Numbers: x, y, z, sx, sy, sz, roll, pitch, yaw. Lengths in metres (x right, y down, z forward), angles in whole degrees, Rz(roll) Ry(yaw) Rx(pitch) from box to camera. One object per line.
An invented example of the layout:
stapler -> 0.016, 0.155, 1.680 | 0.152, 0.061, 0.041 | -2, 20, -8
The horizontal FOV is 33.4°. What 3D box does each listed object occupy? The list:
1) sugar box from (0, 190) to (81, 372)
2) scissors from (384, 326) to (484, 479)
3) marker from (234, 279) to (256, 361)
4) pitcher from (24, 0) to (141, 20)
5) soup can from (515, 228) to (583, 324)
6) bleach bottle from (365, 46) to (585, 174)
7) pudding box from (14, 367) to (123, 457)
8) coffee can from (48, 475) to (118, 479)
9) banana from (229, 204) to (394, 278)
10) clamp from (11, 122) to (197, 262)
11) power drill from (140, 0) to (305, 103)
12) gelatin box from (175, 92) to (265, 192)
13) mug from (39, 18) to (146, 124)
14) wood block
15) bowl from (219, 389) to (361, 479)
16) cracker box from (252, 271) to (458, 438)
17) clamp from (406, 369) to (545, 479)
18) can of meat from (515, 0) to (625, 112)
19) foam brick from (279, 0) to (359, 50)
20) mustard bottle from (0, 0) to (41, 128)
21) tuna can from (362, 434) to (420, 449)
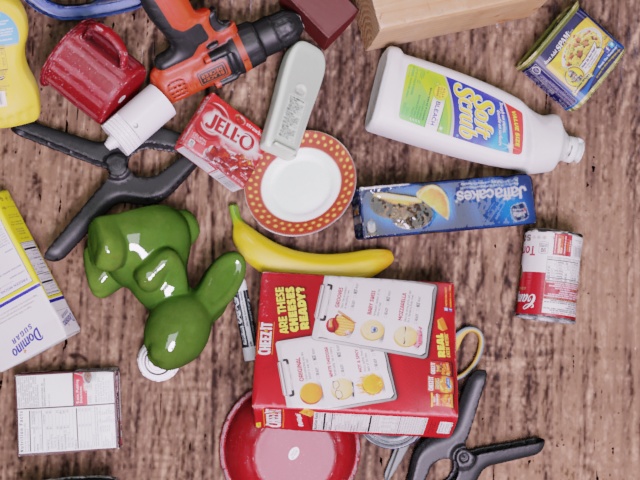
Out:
sugar box -> -0.343, 0.044, 1.158 | 0.093, 0.048, 0.176 | -27, 92, 13
scissors -> 0.107, 0.169, 1.221 | 0.096, 0.016, 0.201 | 41, 84, 0
marker -> -0.087, 0.076, 1.205 | 0.020, 0.020, 0.121 | -11, 88, -7
pitcher -> -0.300, -0.328, 1.164 | 0.242, 0.145, 0.149 | -13, 70, -3
soup can -> 0.262, 0.042, 1.219 | 0.068, 0.068, 0.102 | 8, 85, -5
bleach bottle -> 0.184, -0.141, 1.227 | 0.250, 0.068, 0.102 | 14, 84, -7
pudding box -> -0.275, 0.188, 1.169 | 0.113, 0.039, 0.090 | -3, 87, -4
coffee can -> -0.262, 0.327, 1.129 | 0.102, 0.103, 0.140 | -3, 86, -6
banana -> -0.017, 0.018, 1.207 | 0.197, 0.037, 0.069 | 17, 87, -4
clamp -> -0.228, -0.067, 1.188 | 0.210, 0.036, 0.164 | -8, 79, -9
power drill -> -0.122, -0.254, 1.154 | 0.184, 0.057, 0.187 | -27, 131, -4
gelatin box -> -0.107, -0.109, 1.189 | 0.089, 0.030, 0.073 | 37, 66, -23
mug -> -0.240, -0.187, 1.158 | 0.081, 0.117, 0.093 | 39, 48, 0
wood block -> 0.146, -0.288, 1.213 | 0.206, 0.090, 0.091 | -13, 86, -9
bowl -> -0.030, 0.234, 1.181 | 0.162, 0.055, 0.162 | 0, 87, -7
cracker box -> 0.038, 0.124, 1.152 | 0.213, 0.072, 0.164 | 3, 57, 0
clamp -> 0.158, 0.231, 1.209 | 0.171, 0.039, 0.120 | -33, 90, -7
can of meat -> 0.293, -0.212, 1.245 | 0.084, 0.057, 0.102 | 41, 84, -4
foam brick -> -0.001, -0.267, 1.220 | 0.051, 0.053, 0.078 | -44, 92, -8
mustard bottle -> -0.357, -0.214, 1.130 | 0.096, 0.058, 0.192 | -5, 122, -7
tuna can -> 0.082, 0.191, 1.196 | 0.086, 0.033, 0.086 | -1, 85, 11
